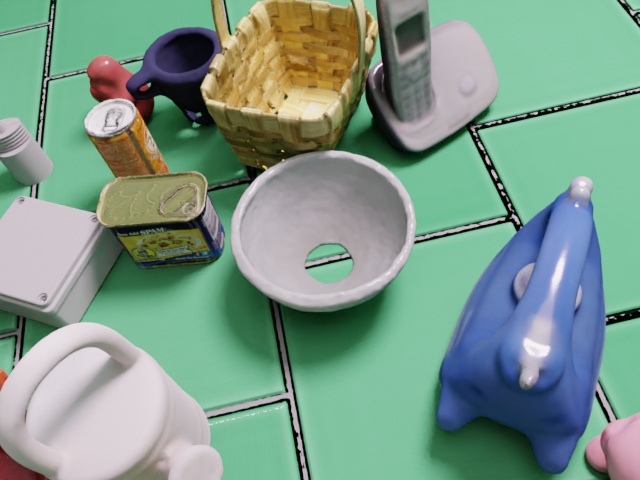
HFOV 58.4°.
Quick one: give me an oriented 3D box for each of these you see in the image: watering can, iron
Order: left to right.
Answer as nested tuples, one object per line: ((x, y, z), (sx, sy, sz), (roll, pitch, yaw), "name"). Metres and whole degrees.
((-0.143, 0.125, 0.401), (0.172, 0.194, 0.101), (4, 58, 10), "watering can")
((0.179, 0.034, 0.450), (0.118, 0.142, 0.258), (18, 61, 18), "iron")

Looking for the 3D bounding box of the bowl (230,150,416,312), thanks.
((0.005, 0.002, 0.533), (0.167, 0.075, 0.167), (-3, 57, 5), "bowl")

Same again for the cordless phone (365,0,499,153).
((0.115, -0.192, 0.578), (0.148, 0.185, 0.094), (-37, 60, -16), "cordless phone")

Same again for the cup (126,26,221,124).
((-0.153, -0.173, 0.654), (0.118, 0.095, 0.091), (-33, 59, -14), "cup")

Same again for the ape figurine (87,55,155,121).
((-0.240, -0.176, 0.668), (0.076, 0.092, 0.077), (-21, 57, -6), "ape figurine")

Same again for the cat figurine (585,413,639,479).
((0.239, 0.140, 0.389), (0.128, 0.118, 0.067), (-31, 59, -12), "cat figurine")
